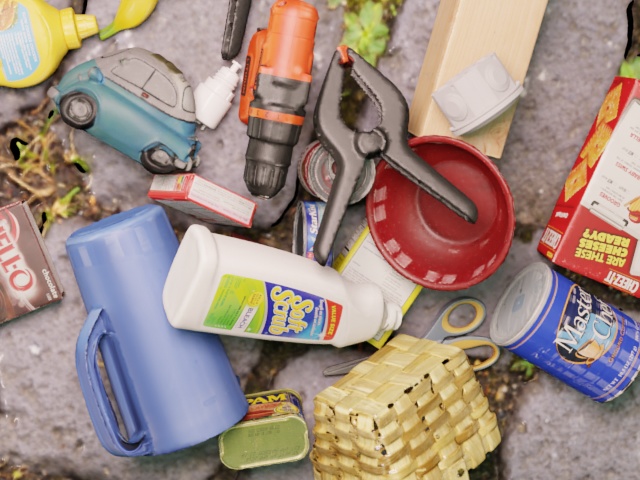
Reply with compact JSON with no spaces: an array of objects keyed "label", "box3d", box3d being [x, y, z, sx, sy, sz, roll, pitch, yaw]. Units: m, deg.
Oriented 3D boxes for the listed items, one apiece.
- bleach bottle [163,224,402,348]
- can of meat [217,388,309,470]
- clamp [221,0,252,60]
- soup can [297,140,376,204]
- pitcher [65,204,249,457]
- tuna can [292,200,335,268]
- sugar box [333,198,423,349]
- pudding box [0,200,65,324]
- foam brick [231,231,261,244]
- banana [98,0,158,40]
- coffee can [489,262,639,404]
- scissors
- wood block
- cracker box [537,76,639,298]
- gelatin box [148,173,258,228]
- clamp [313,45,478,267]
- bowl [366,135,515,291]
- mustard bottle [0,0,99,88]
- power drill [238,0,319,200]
[{"label":"bleach bottle","box3d":[-0.025,0.055,1.072,0.250,0.068,0.103,10,121,-28]},{"label":"can of meat","box3d":[-0.064,0.207,1.164,0.102,0.084,0.057,-8,102,-5]},{"label":"clamp","box3d":[-0.079,-0.271,1.086,0.171,0.039,0.120,-41,123,-5]},{"label":"soup can","box3d":[0.015,-0.073,1.106,0.068,0.102,0.068,-1,96,-8]},{"label":"pitcher","box3d":[-0.179,0.095,1.101,0.145,0.149,0.243,-20,100,-2]},{"label":"tuna can","box3d":[-0.007,0.001,1.129,0.033,0.086,0.086,2,101,-9]},{"label":"sugar box","box3d":[0.075,0.020,1.164,0.093,0.048,0.176,34,92,-12]},{"label":"pudding box","box3d":[-0.331,0.025,1.119,0.090,0.039,0.113,-22,103,-2]},{"label":"foam brick","box3d":[-0.079,0.030,1.130,0.051,0.078,0.053,25,98,-10]},{"label":"banana","box3d":[-0.190,-0.300,1.072,0.069,0.037,0.198,0,101,-8]},{"label":"coffee can","box3d":[0.273,0.102,1.174,0.140,0.103,0.103,30,96,-12]},{"label":"scissors","box3d":[0.105,0.109,1.200,0.201,0.016,0.096,3,99,-7]},{"label":"wood block","box3d":[0.165,-0.199,1.108,0.090,0.090,0.206,14,100,-9]},{"label":"cracker box","box3d":[0.359,-0.050,1.171,0.164,0.072,0.214,22,99,-9]},{"label":"gelatin box","box3d":[-0.120,-0.042,1.097,0.089,0.073,0.030,24,79,-38]},{"label":"clamp","box3d":[0.059,-0.088,1.036,0.164,0.036,0.210,-9,83,-6]},{"label":"bowl","box3d":[0.130,-0.032,1.089,0.162,0.055,0.162,9,110,27]},{"label":"mustard bottle","box3d":[-0.318,-0.198,1.067,0.191,0.058,0.096,-12,103,-4]},{"label":"power drill","box3d":[-0.045,-0.139,1.045,0.057,0.188,0.184,11,98,-10]}]
